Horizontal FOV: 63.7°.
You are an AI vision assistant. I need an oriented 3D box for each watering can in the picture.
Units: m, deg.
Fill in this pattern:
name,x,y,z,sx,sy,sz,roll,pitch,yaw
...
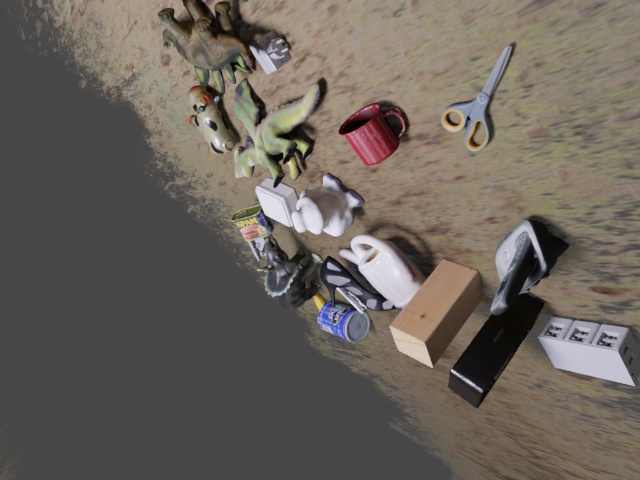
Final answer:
name,x,y,z,sx,sy,sz,roll,pitch,yaw
watering can,0.156,0.075,1.261,0.224,0.105,0.345,46,168,-3

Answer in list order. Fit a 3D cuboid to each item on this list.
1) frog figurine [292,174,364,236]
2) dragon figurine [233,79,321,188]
name,x,y,z,sx,sy,sz,roll,pitch,yaw
frog figurine,0.004,-0.061,1.202,0.137,0.162,0.121,47,156,-5
dragon figurine,-0.126,-0.265,1.180,0.245,0.124,0.401,46,142,15
